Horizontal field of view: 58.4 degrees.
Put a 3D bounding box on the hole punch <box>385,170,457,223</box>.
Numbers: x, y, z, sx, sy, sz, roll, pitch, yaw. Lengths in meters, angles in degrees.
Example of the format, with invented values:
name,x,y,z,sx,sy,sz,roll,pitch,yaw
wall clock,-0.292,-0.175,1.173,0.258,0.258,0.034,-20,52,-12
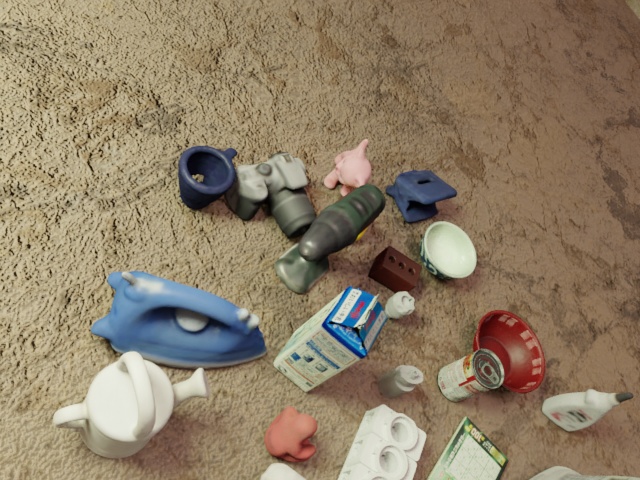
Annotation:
name,x,y,z,sx,sy,sz,roll,pitch,yaw
hole punch,0.207,-0.102,1.172,0.109,0.091,0.101,-16,72,-35

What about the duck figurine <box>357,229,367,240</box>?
name,x,y,z,sx,sy,sz,roll,pitch,yaw
duck figurine,0.061,-0.044,1.060,0.105,0.086,0.077,-23,75,-36

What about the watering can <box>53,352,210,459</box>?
name,x,y,z,sx,sy,sz,roll,pitch,yaw
watering can,-0.223,0.192,0.694,0.173,0.193,0.101,-31,80,-38

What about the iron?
name,x,y,z,sx,sy,sz,roll,pitch,yaw
iron,-0.173,0.107,0.806,0.259,0.141,0.118,18,55,-19

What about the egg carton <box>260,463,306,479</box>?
name,x,y,z,sx,sy,sz,roll,pitch,yaw
egg carton,-0.032,0.382,0.769,0.150,0.069,0.107,39,51,-4

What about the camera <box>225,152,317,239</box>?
name,x,y,z,sx,sy,sz,roll,pitch,yaw
camera,-0.069,-0.074,0.996,0.143,0.100,0.136,-19,73,-36

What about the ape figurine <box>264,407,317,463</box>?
name,x,y,z,sx,sy,sz,roll,pitch,yaw
ape figurine,-0.034,0.275,0.817,0.076,0.092,0.077,2,62,-28

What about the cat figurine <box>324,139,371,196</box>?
name,x,y,z,sx,sy,sz,roll,pitch,yaw
cat figurine,0.066,-0.142,1.100,0.067,0.117,0.128,30,52,-10

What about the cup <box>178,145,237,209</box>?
name,x,y,z,sx,sy,sz,roll,pitch,yaw
cup,-0.188,-0.102,0.949,0.092,0.094,0.118,42,51,-1

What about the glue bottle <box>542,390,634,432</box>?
name,x,y,z,sx,sy,sz,roll,pitch,yaw
glue bottle,0.493,0.302,1.043,0.078,0.173,0.037,34,52,-7

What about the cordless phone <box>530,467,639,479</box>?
name,x,y,z,sx,sy,sz,roll,pitch,yaw
cordless phone,0.428,0.419,0.930,0.148,0.184,0.094,-13,69,-34

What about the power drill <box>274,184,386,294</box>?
name,x,y,z,sx,sy,sz,roll,pitch,yaw
power drill,0.008,0.003,0.925,0.075,0.208,0.230,46,51,2
